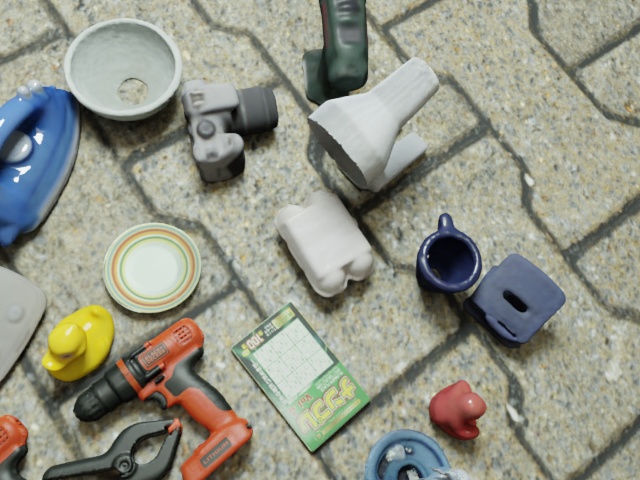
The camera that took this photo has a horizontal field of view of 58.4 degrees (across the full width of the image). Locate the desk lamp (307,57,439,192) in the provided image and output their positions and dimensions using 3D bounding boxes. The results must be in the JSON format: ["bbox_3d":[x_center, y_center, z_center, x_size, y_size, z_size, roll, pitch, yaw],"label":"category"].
[{"bbox_3d":[0.079,-0.155,0.814,0.203,0.213,0.118,-40,81,-18],"label":"desk lamp"}]

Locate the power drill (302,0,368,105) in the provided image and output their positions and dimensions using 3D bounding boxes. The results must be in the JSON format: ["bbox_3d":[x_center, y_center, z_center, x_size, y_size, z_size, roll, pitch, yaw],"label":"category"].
[{"bbox_3d":[0.022,-0.308,0.858,0.076,0.208,0.229,-4,72,-10],"label":"power drill"}]

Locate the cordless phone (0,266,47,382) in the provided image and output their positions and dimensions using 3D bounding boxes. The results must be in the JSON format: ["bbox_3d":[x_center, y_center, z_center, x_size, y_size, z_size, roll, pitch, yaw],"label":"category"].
[{"bbox_3d":[-0.414,0.093,0.672,0.094,0.185,0.148,22,70,-1],"label":"cordless phone"}]

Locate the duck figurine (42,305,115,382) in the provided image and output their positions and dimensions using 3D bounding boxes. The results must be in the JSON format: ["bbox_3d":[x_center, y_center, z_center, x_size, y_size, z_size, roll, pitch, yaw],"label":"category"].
[{"bbox_3d":[-0.312,0.127,0.729,0.077,0.086,0.105,31,70,3],"label":"duck figurine"}]

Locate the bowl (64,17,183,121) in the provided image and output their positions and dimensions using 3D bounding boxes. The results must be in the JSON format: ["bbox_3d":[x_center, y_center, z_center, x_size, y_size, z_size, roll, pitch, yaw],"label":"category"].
[{"bbox_3d":[-0.288,-0.242,0.861,0.167,0.074,0.167,3,72,-8],"label":"bowl"}]

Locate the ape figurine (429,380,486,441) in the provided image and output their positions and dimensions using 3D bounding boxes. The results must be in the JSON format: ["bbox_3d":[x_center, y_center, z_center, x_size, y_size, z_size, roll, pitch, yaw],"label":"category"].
[{"bbox_3d":[0.192,0.227,0.770,0.076,0.092,0.078,14,70,-3],"label":"ape figurine"}]

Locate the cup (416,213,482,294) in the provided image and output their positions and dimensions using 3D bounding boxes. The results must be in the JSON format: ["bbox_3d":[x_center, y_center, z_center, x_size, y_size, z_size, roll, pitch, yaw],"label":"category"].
[{"bbox_3d":[0.174,0.028,0.831,0.092,0.095,0.118,0,72,-8],"label":"cup"}]

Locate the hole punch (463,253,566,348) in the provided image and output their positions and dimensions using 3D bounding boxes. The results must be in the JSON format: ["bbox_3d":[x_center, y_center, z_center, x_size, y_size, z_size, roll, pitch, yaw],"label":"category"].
[{"bbox_3d":[0.281,0.090,0.829,0.108,0.091,0.101,42,71,6],"label":"hole punch"}]

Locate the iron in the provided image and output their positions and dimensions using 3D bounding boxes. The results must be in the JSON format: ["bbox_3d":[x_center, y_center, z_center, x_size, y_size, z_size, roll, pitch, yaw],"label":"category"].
[{"bbox_3d":[-0.410,-0.130,0.770,0.118,0.141,0.258,20,70,-1],"label":"iron"}]

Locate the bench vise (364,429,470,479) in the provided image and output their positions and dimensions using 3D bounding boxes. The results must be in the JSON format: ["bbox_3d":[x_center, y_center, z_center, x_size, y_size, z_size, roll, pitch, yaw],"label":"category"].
[{"bbox_3d":[0.088,0.311,0.658,0.121,0.219,0.208,39,71,6],"label":"bench vise"}]

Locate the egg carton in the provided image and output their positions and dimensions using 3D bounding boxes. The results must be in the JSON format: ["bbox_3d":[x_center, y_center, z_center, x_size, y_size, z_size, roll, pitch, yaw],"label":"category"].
[{"bbox_3d":[0.008,0.003,0.827,0.107,0.069,0.150,-30,79,-16],"label":"egg carton"}]

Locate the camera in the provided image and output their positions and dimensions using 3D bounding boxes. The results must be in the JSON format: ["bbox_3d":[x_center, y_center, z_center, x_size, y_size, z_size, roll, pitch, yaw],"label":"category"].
[{"bbox_3d":[-0.129,-0.177,0.849,0.137,0.100,0.143,-12,74,-12],"label":"camera"}]
